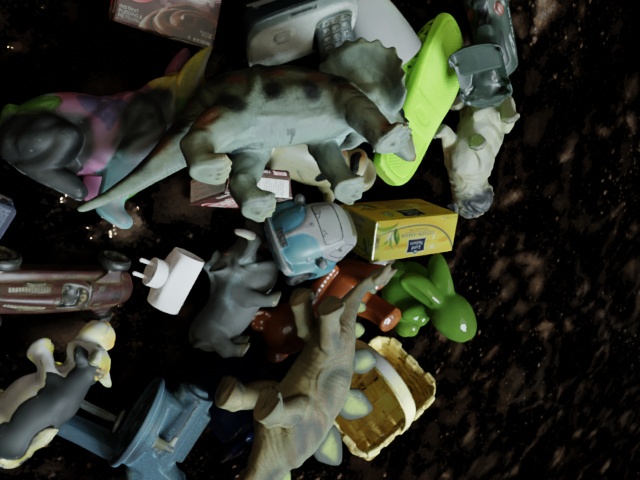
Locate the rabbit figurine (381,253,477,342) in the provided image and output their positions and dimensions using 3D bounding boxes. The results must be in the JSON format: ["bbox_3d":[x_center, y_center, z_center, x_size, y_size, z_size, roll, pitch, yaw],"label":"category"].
[{"bbox_3d":[0.192,0.096,0.896,0.121,0.170,0.158,-34,124,-20],"label":"rabbit figurine"}]

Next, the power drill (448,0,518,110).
[{"bbox_3d":[0.237,-0.311,0.790,0.231,0.086,0.207,56,34,-42],"label":"power drill"}]

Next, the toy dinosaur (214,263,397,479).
[{"bbox_3d":[-0.031,0.228,0.705,0.471,0.105,0.198,-52,129,-11],"label":"toy dinosaur"}]

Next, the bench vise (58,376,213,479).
[{"bbox_3d":[-0.264,0.259,0.694,0.240,0.129,0.223,34,97,-17],"label":"bench vise"}]

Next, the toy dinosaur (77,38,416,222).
[{"bbox_3d":[-0.048,-0.130,0.579,0.405,0.192,0.131,-6,141,-21],"label":"toy dinosaur"}]

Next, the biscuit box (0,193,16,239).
[{"bbox_3d":[-0.396,0.034,0.548,0.062,0.059,0.202,34,87,-39],"label":"biscuit box"}]

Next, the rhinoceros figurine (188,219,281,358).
[{"bbox_3d":[-0.112,0.065,0.732,0.112,0.073,0.190,25,89,-4],"label":"rhinoceros figurine"}]

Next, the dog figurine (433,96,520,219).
[{"bbox_3d":[0.275,-0.148,0.918,0.172,0.121,0.190,-41,140,-10],"label":"dog figurine"}]

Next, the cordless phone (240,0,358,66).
[{"bbox_3d":[-0.016,-0.222,0.686,0.147,0.089,0.184,-23,127,-11],"label":"cordless phone"}]

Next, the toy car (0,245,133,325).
[{"bbox_3d":[-0.295,0.056,0.594,0.202,0.053,0.089,8,113,-60],"label":"toy car"}]

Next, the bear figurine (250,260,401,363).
[{"bbox_3d":[0.004,0.112,0.807,0.196,0.132,0.120,-33,121,-27],"label":"bear figurine"}]

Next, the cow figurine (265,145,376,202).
[{"bbox_3d":[-0.012,-0.106,0.725,0.195,0.127,0.085,13,63,-22],"label":"cow figurine"}]

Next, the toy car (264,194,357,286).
[{"bbox_3d":[-0.001,-0.002,0.727,0.103,0.109,0.161,-23,165,19],"label":"toy car"}]

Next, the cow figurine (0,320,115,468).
[{"bbox_3d":[-0.288,0.161,0.588,0.167,0.098,0.068,-39,145,-27],"label":"cow figurine"}]

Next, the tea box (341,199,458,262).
[{"bbox_3d":[0.122,-0.019,0.853,0.169,0.098,0.068,-6,111,-34],"label":"tea box"}]

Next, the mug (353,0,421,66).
[{"bbox_3d":[0.067,-0.280,0.734,0.109,0.081,0.107,-36,115,4],"label":"mug"}]

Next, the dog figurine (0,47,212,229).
[{"bbox_3d":[-0.210,-0.137,0.583,0.191,0.109,0.219,37,81,-35],"label":"dog figurine"}]

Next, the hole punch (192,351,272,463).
[{"bbox_3d":[-0.119,0.229,0.780,0.142,0.116,0.092,-37,116,-17],"label":"hole punch"}]
